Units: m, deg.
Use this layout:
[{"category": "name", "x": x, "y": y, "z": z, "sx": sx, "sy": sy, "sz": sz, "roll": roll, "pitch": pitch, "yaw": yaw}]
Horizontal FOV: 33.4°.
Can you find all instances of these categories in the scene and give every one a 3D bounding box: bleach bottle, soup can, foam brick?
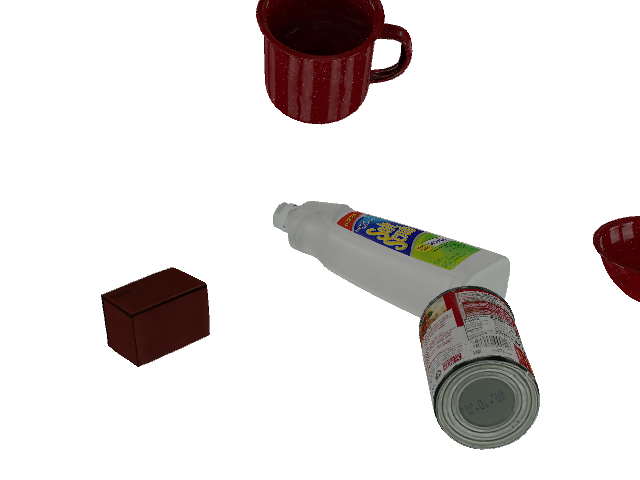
[{"category": "bleach bottle", "x": 0.054, "y": 0.014, "z": 1.050, "sx": 0.251, "sy": 0.068, "sz": 0.102, "roll": 21, "pitch": 28, "yaw": 31}, {"category": "soup can", "x": 0.103, "y": 0.081, "z": 0.703, "sx": 0.068, "sy": 0.068, "sz": 0.102, "roll": 0, "pitch": 23, "yaw": 0}, {"category": "foam brick", "x": -0.142, "y": 0.064, "z": 0.926, "sx": 0.078, "sy": 0.051, "sz": 0.053, "roll": -22, "pitch": 31, "yaw": -35}]

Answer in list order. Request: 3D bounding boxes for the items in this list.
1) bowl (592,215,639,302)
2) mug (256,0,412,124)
[{"category": "bowl", "x": 0.375, "y": 0.029, "z": 1.159, "sx": 0.162, "sy": 0.055, "sz": 0.162, "roll": 0, "pitch": 26, "yaw": 0}, {"category": "mug", "x": 0.011, "y": -0.142, "z": 0.804, "sx": 0.117, "sy": 0.093, "sz": 0.081, "roll": 0, "pitch": -33, "yaw": -2}]
